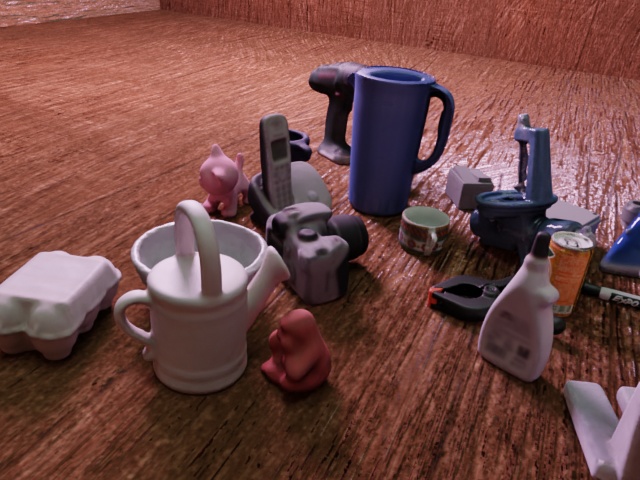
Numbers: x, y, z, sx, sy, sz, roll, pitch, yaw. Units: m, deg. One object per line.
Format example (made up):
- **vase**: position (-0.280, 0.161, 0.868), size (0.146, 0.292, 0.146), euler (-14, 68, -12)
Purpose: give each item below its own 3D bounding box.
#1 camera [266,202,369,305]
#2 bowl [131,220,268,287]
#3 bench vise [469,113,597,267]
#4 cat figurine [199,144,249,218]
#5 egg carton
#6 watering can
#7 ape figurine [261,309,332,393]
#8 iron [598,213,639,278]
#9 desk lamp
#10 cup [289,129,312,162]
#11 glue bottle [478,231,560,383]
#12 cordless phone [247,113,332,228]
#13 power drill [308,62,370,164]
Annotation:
- **camera**: position (0.007, 0.003, 0.795), size (0.137, 0.101, 0.142), euler (-12, 32, -28)
- **bowl**: position (-0.150, 0.041, 0.725), size (0.167, 0.075, 0.167), euler (4, 28, -2)
- **bench vise**: position (0.327, -0.064, 0.848), size (0.206, 0.220, 0.122), euler (28, 35, 36)
- **cat figurine**: position (-0.157, -0.104, 0.951), size (0.067, 0.118, 0.128), euler (13, 29, 16)
- **egg carton**: position (-0.301, 0.069, 0.653), size (0.107, 0.069, 0.150), euler (7, 28, 4)
- **watering can**: position (-0.118, 0.049, 0.588), size (0.100, 0.194, 0.173), euler (25, 34, 34)
- **ape figurine**: position (-0.024, 0.111, 0.595), size (0.076, 0.092, 0.078), euler (5, 28, -1)
- **iron**: position (0.560, -0.024, 0.894), size (0.259, 0.141, 0.118), euler (-5, 30, -19)
- **desk lamp**: position (0.304, 0.126, 0.492), size (0.118, 0.214, 0.203), euler (6, 28, 3)
- **cup**: position (-0.058, -0.150, 1.078), size (0.092, 0.095, 0.117), euler (-20, 37, -38)
- **glue bottle**: position (0.226, 0.069, 0.629), size (0.037, 0.173, 0.077), euler (-20, 37, -39)
- **cordless phone**: position (-0.045, -0.115, 0.917), size (0.093, 0.185, 0.148), euler (23, 33, 30)
- **power drill**: position (0.053, -0.274, 1.209), size (0.076, 0.208, 0.228), euler (-15, 34, -32)
